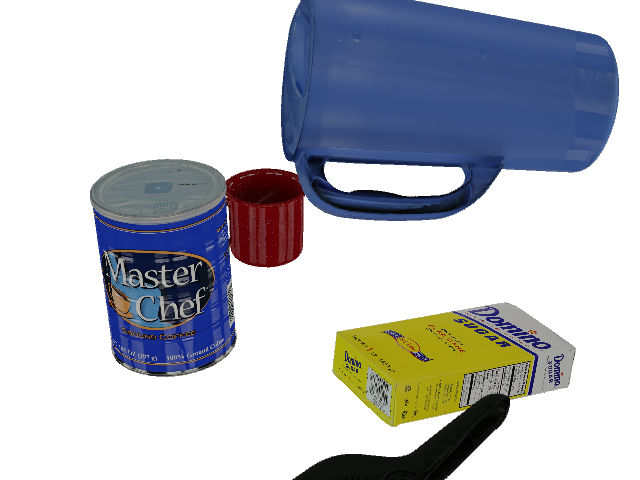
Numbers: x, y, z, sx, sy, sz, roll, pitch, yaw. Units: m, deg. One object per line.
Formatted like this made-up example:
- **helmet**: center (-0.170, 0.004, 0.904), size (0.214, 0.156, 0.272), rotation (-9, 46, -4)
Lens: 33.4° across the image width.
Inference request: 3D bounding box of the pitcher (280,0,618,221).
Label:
- **pitcher**: center (0.093, -0.105, 0.806), size (0.242, 0.149, 0.145), rotation (5, 32, -10)

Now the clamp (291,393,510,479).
- **clamp**: center (0.056, 0.161, 0.687), size (0.210, 0.036, 0.164), rotation (-5, 28, -3)

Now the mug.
- **mug**: center (-0.071, -0.022, 1.173), size (0.117, 0.081, 0.093), rotation (-6, 29, -12)

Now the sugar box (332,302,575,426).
- **sugar box**: center (0.109, 0.096, 0.867), size (0.175, 0.048, 0.093), rotation (-10, 27, -27)

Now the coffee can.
- **coffee can**: center (-0.121, 0.020, 0.837), size (0.103, 0.140, 0.103), rotation (-1, 28, 1)
